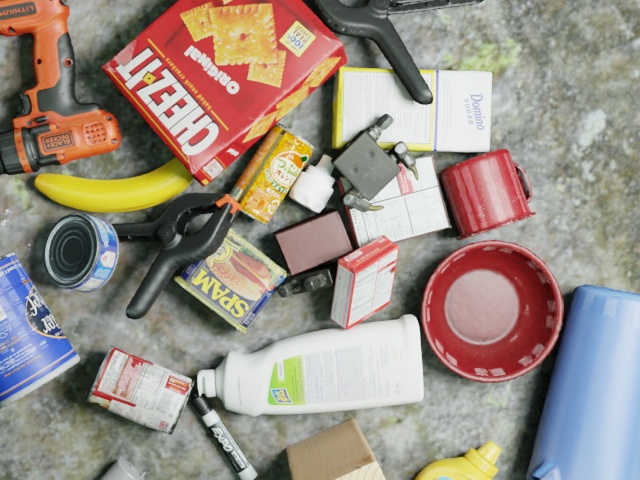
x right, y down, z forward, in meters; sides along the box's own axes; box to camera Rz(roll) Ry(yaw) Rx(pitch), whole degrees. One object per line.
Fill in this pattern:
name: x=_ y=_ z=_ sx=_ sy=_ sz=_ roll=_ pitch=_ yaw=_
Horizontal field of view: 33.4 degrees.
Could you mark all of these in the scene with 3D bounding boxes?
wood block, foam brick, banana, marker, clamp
wood block: x=0.024 y=0.268 z=1.140 sx=0.091 sy=0.206 sz=0.090 roll=-23 pitch=94 yaw=-3
foam brick: x=-0.008 y=0.001 z=1.203 sx=0.078 sy=0.053 sz=0.051 roll=-22 pitch=94 yaw=-3
banana: x=-0.218 y=-0.064 z=1.197 sx=0.197 sy=0.037 sz=0.069 roll=-16 pitch=73 yaw=-5
marker: x=-0.112 y=0.225 z=1.223 sx=0.020 sy=0.020 sz=0.121 roll=-33 pitch=95 yaw=-2
clamp: x=0.075 y=-0.262 z=1.193 sx=0.210 sy=0.036 sz=0.164 roll=33 pitch=69 yaw=7
clamp: x=-0.170 y=-0.006 z=1.175 sx=0.171 sy=0.039 sz=0.120 roll=-38 pitch=70 yaw=3

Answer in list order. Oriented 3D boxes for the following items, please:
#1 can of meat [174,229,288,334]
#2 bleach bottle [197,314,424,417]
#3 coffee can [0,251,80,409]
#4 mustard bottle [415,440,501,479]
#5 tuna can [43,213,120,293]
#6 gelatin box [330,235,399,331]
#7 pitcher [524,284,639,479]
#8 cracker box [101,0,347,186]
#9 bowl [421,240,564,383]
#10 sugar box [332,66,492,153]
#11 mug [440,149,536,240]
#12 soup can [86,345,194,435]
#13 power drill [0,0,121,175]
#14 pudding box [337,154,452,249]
can of meat: x=-0.098 y=0.041 z=1.198 sx=0.102 sy=0.057 sz=0.084 roll=38 pitch=88 yaw=-5
bleach bottle: x=-0.013 y=0.145 z=1.205 sx=0.251 sy=0.068 sz=0.102 roll=-4 pitch=93 yaw=-1
coffee can: x=-0.341 y=0.098 z=1.161 sx=0.103 sy=0.103 sz=0.140 roll=-31 pitch=94 yaw=-2
mustard bottle: x=0.143 y=0.310 z=1.223 sx=0.096 sy=0.058 sz=0.191 roll=38 pitch=90 yaw=0
tuna can: x=-0.264 y=0.014 z=1.175 sx=0.086 sy=0.033 sz=0.086 roll=-7 pitch=77 yaw=30
gelatin box: x=0.049 y=0.047 z=1.182 sx=0.073 sy=0.030 sz=0.089 roll=-29 pitch=140 yaw=-37
pitcher: x=0.325 y=0.179 z=1.204 sx=0.145 sy=0.149 sz=0.243 roll=12 pitch=89 yaw=11
cracker box: x=-0.103 y=-0.191 z=1.161 sx=0.213 sy=0.072 sz=0.164 roll=-41 pitch=79 yaw=-2
bowl: x=0.191 y=0.079 z=1.217 sx=0.162 sy=0.055 sz=0.162 roll=0 pitch=93 yaw=-4
sugar box: x=0.103 y=-0.146 z=1.208 sx=0.176 sy=0.048 sz=0.093 roll=2 pitch=93 yaw=-7
mug: x=0.194 y=-0.055 z=1.202 sx=0.117 sy=0.093 sz=0.081 roll=-18 pitch=89 yaw=-33
soup can: x=-0.200 y=0.168 z=1.191 sx=0.102 sy=0.068 sz=0.068 roll=23 pitch=91 yaw=-5
power drill: x=-0.327 y=-0.168 z=1.174 sx=0.184 sy=0.057 sz=0.187 roll=-13 pitch=96 yaw=-7
pudding box: x=0.084 y=-0.042 z=1.214 sx=0.113 sy=0.039 sz=0.090 roll=-15 pitch=94 yaw=-1
